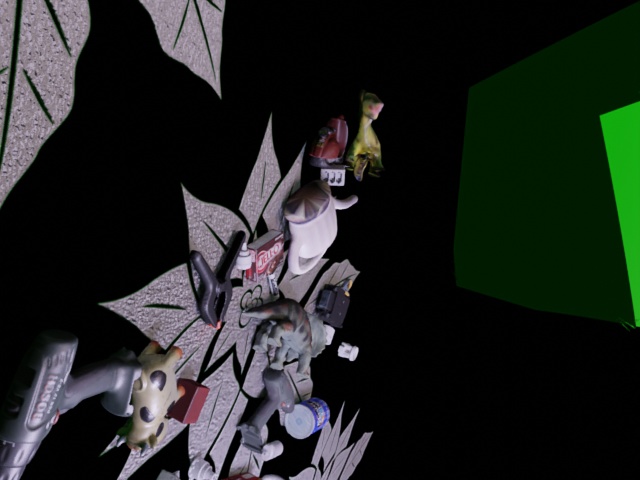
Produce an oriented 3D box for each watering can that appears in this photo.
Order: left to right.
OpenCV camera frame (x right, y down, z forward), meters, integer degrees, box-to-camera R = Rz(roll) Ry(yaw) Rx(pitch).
[{"bbox_3d":[0.004,-0.069,1.374,0.104,0.219,0.355,16,51,25],"label":"watering can"}]

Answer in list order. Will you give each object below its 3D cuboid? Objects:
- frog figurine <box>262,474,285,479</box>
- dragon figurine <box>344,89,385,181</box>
[{"bbox_3d":[-0.159,0.790,1.539,0.121,0.137,0.161,-20,-1,38],"label":"frog figurine"},{"bbox_3d":[0.132,-0.313,1.498,0.122,0.243,0.409,5,-2,-2],"label":"dragon figurine"}]
